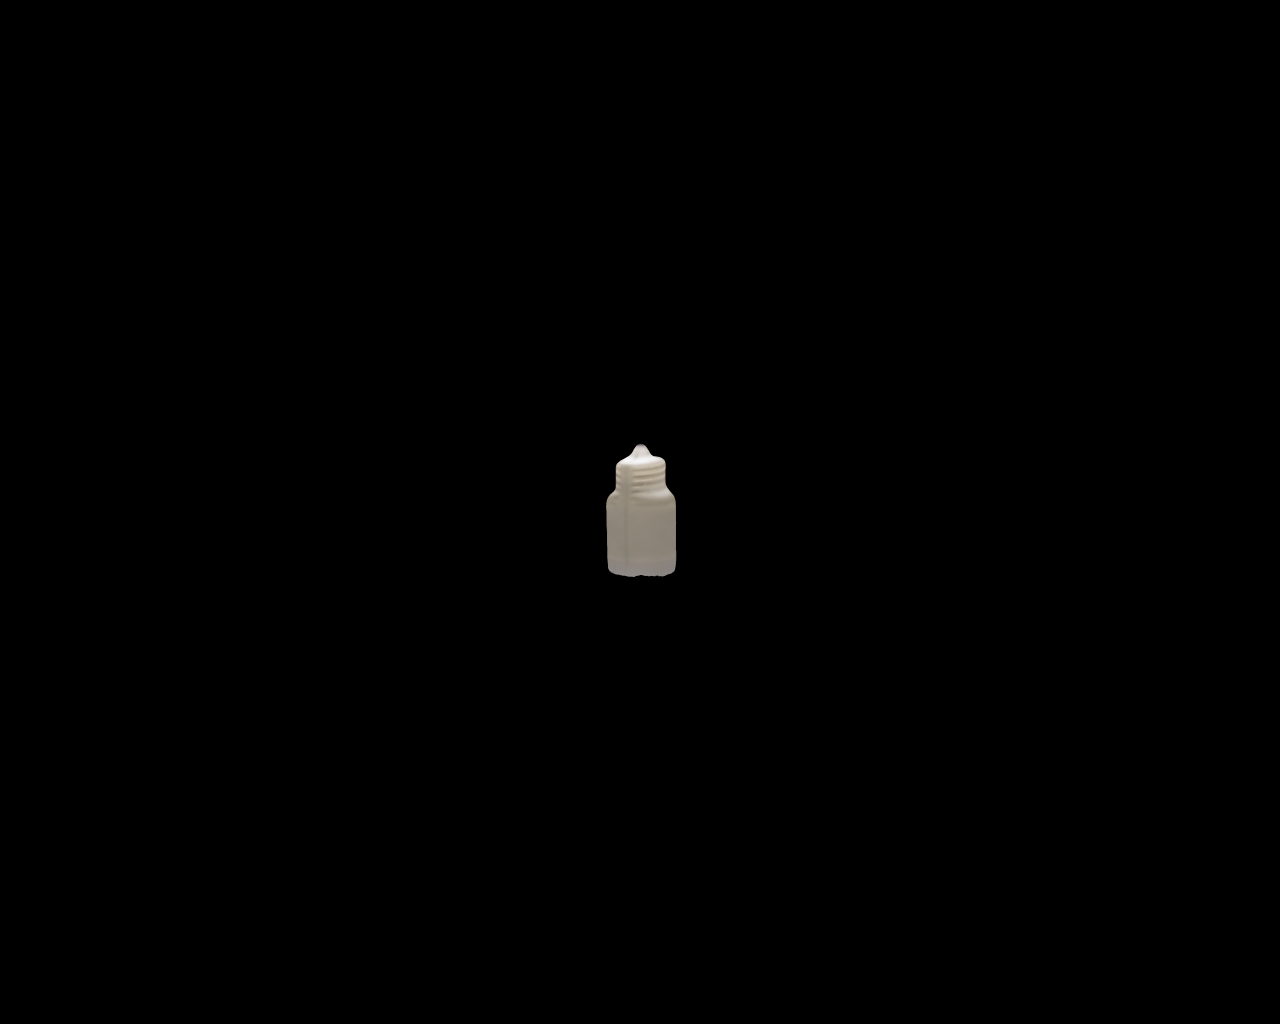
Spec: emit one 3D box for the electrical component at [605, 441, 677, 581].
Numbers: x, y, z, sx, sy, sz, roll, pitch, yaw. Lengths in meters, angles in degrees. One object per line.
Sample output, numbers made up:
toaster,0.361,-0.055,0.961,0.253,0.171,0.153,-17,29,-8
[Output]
electrical component,0.001,-0.003,0.650,0.043,0.080,0.043,0,10,0
